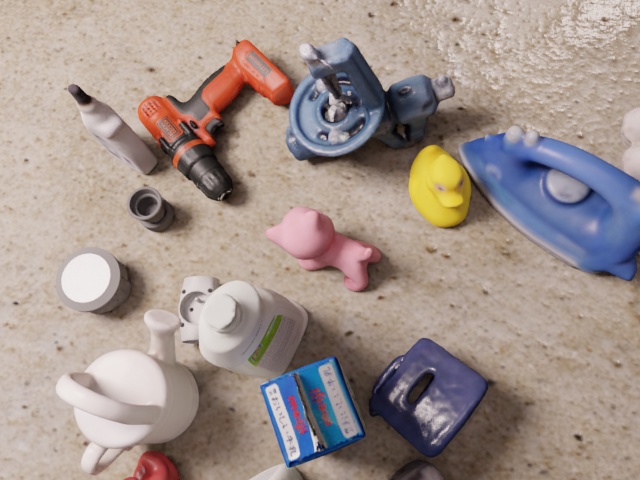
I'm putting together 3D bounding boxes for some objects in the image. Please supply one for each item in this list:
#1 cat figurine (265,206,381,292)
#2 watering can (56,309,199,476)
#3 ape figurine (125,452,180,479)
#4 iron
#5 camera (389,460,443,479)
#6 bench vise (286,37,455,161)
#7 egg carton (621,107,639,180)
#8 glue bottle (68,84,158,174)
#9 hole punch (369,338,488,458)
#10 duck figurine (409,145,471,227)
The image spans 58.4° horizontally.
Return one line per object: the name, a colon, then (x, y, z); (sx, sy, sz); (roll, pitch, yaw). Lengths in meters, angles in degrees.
cat figurine: (0.006, 0.002, 0.672); (0.127, 0.118, 0.067); (20, 76, 10)
watering can: (-0.201, 0.158, 0.602); (0.101, 0.194, 0.173); (2, 74, 5)
ape figurine: (-0.193, 0.275, 0.620); (0.076, 0.092, 0.078); (38, 80, 14)
iron: (0.279, -0.068, 0.660); (0.258, 0.141, 0.119); (34, 79, 13)
camera: (0.097, 0.321, 0.580); (0.137, 0.101, 0.143); (-34, 74, -6)
bench vise: (0.049, -0.180, 0.670); (0.207, 0.220, 0.121); (-29, 73, -4)
egg carton: (0.445, -0.109, 0.697); (0.150, 0.069, 0.107); (4, 74, 6)
glue bottle: (-0.262, -0.141, 0.706); (0.078, 0.173, 0.037); (33, 79, 13)
hole punch: (0.114, 0.171, 0.628); (0.101, 0.091, 0.109); (39, 80, 14)
duck figurine: (0.150, -0.075, 0.701); (0.077, 0.086, 0.104); (-14, 73, 0)
